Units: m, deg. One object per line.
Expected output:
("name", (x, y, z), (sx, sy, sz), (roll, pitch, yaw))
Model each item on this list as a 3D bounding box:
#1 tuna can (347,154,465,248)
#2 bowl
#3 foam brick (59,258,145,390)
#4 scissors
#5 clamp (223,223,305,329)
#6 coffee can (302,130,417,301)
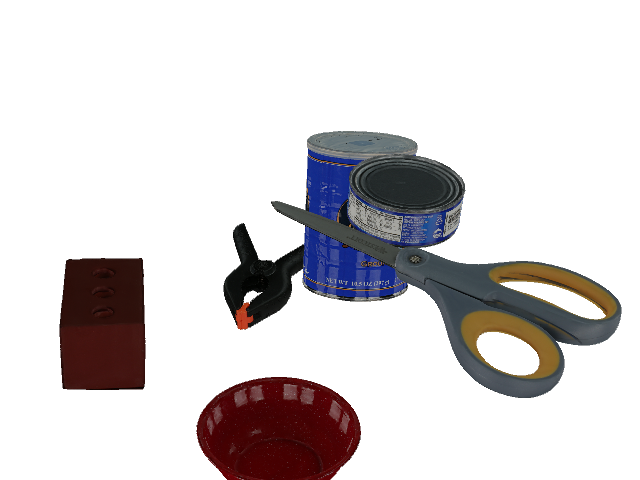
("tuna can", (0.063, -0.030, 0.791), (0.086, 0.034, 0.086), (3, 32, -2))
("bowl", (-0.041, 0.205, 1.060), (0.162, 0.055, 0.162), (1, 30, -1))
("foam brick", (-0.141, 0.054, 0.694), (0.053, 0.051, 0.078), (0, 32, -11))
("scissors", (0.050, 0.027, 0.550), (0.202, 0.016, 0.096), (13, 42, 17))
("clamp", (-0.056, 0.039, 1.257), (0.120, 0.039, 0.171), (-2, 40, 10))
("coffee can", (0.036, -0.025, 1.007), (0.103, 0.140, 0.103), (2, 16, -1))
